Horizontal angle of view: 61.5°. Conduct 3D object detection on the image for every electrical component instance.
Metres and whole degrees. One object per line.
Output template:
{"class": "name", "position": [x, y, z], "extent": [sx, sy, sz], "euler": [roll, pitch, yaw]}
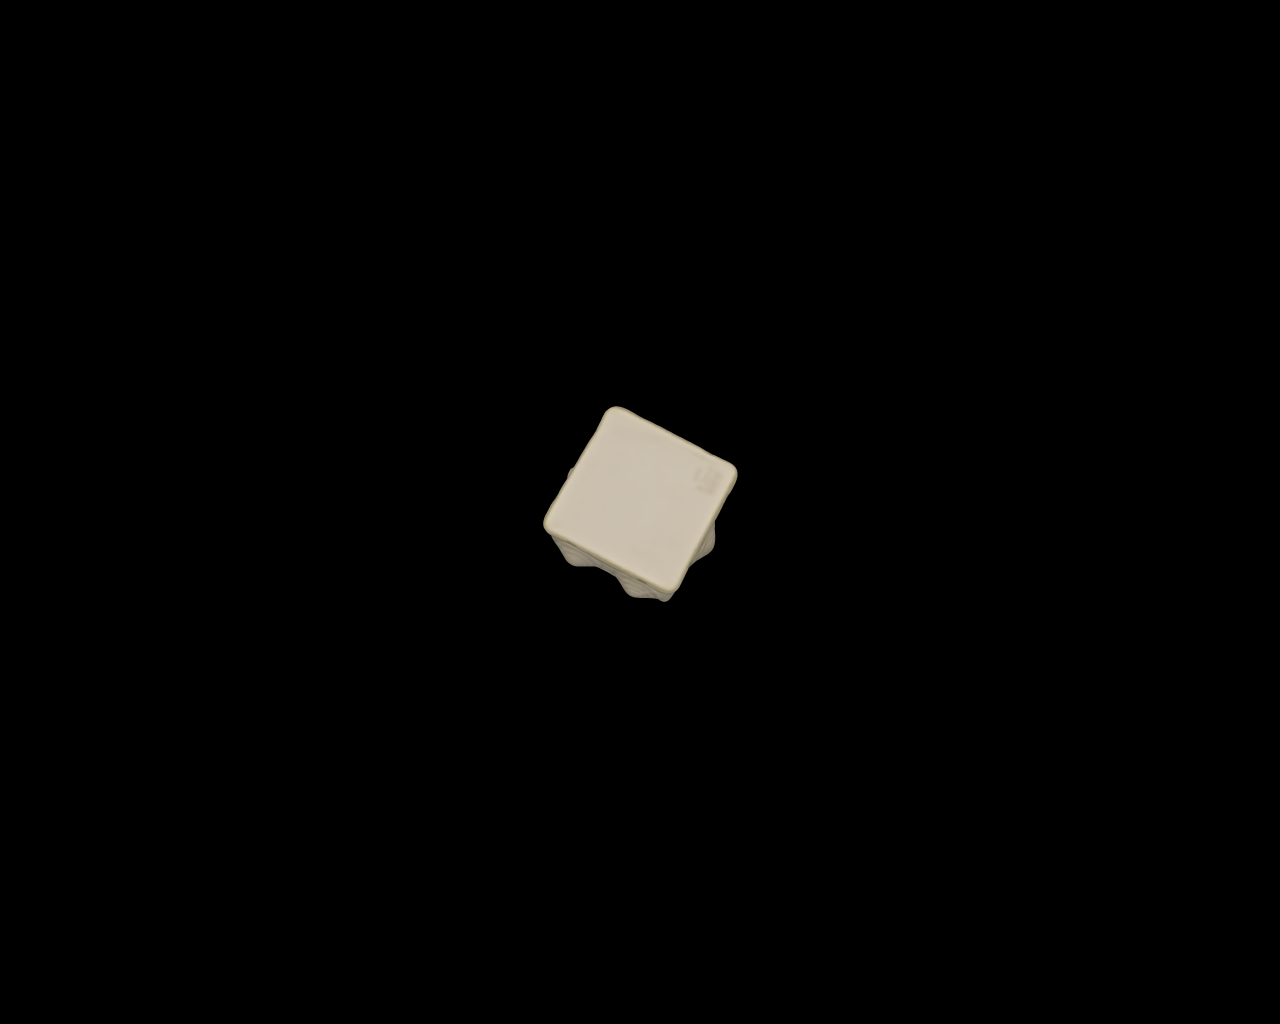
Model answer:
{"class": "electrical component", "position": [0.001, -0.003, 0.650], "extent": [0.100, 0.100, 0.048], "euler": [27, -14, 7]}
